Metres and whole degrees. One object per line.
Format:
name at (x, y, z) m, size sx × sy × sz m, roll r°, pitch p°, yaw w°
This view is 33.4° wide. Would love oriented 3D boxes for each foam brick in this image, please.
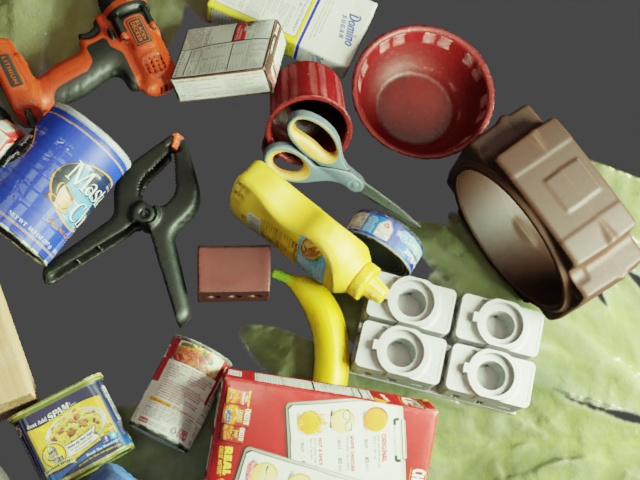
foam brick at (-0.091, 0.036, 1.134) m, size 0.078 × 0.053 × 0.051 m, roll -1°, pitch 75°, yaw -5°

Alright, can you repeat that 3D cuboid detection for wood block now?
wood block at (-0.360, 0.082, 1.072) m, size 0.090 × 0.091 × 0.206 m, roll -21°, pitch 78°, yaw -11°

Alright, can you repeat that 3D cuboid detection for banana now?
banana at (-0.002, 0.121, 1.130) m, size 0.070 × 0.037 × 0.198 m, roll -13°, pitch 73°, yaw 11°

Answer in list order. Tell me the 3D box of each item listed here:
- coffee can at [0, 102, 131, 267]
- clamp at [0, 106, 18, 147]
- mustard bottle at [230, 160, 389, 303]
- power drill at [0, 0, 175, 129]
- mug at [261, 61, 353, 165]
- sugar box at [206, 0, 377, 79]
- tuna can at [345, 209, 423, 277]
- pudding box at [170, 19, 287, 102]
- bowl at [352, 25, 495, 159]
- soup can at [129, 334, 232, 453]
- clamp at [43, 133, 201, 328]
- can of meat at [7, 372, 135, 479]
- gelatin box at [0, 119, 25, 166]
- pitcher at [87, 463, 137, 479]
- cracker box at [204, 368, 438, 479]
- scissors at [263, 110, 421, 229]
coffee can at (-0.280, -0.058, 1.111) m, size 0.103 × 0.103 × 0.140 m, roll 37°, pitch 76°, yaw 5°
clamp at (-0.372, -0.140, 1.141) m, size 0.120 × 0.039 × 0.171 m, roll -41°, pitch 95°, yaw 16°
mustard bottle at (-0.007, 0.001, 1.116) m, size 0.192 × 0.096 × 0.058 m, roll 39°, pitch 67°, yaw 15°
power drill at (-0.272, -0.219, 1.184) m, size 0.187 × 0.057 × 0.184 m, roll -25°, pitch 75°, yaw -11°
mug at (-0.022, -0.135, 1.169) m, size 0.093 × 0.117 × 0.081 m, roll 31°, pitch 33°, yaw -28°
sugar box at (-0.033, -0.263, 1.229) m, size 0.176 × 0.048 × 0.093 m, roll 25°, pitch 73°, yaw -3°
tuna can at (0.067, 0.005, 1.142) m, size 0.086 × 0.086 × 0.033 m, roll 32°, pitch 71°, yaw 3°
pudding box at (-0.100, -0.197, 1.172) m, size 0.114 × 0.039 × 0.090 m, roll -5°, pitch 48°, yaw 18°
bowl at (0.112, -0.159, 1.208) m, size 0.162 × 0.055 × 0.162 m, roll 2°, pitch 74°, yaw -6°
soup can at (-0.142, 0.157, 1.086) m, size 0.068 × 0.068 × 0.102 m, roll 26°, pitch 74°, yaw 1°
clamp at (-0.197, -0.020, 1.146) m, size 0.164 × 0.036 × 0.210 m, roll 11°, pitch 70°, yaw 4°
can of meat at (-0.247, 0.194, 1.071) m, size 0.102 × 0.057 × 0.084 m, roll -27°, pitch 81°, yaw -12°
gelatin box at (-0.347, -0.082, 1.093) m, size 0.030 × 0.073 × 0.089 m, roll 39°, pitch 95°, yaw -7°
pitcher at (-0.236, 0.340, 1.002) m, size 0.145 × 0.149 × 0.242 m, roll 32°, pitch 69°, yaw 28°
cracker box at (-0.005, 0.225, 1.061) m, size 0.213 × 0.072 × 0.164 m, roll 10°, pitch 93°, yaw -4°
scissors at (0.018, -0.060, 1.162) m, size 0.096 × 0.201 × 0.016 m, roll -26°, pitch 34°, yaw 24°
